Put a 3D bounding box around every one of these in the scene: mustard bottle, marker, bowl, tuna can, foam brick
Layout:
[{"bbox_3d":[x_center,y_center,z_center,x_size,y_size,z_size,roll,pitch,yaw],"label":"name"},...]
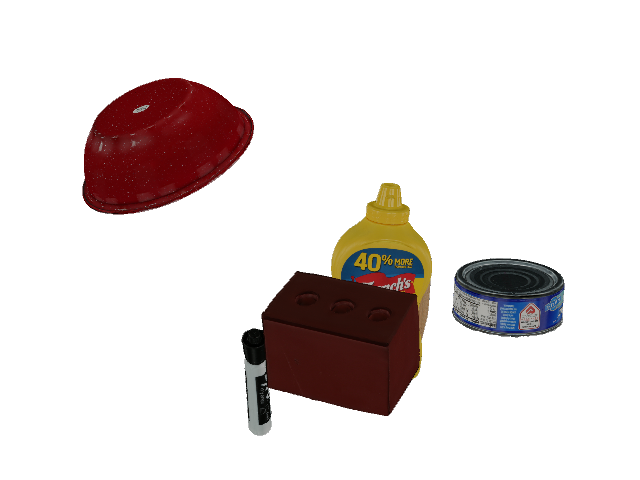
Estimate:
[{"bbox_3d":[0.057,0.039,1.024,0.096,0.192,0.058,4,17,-4],"label":"mustard bottle"},{"bbox_3d":[-0.049,0.109,0.821,0.020,0.020,0.121,0,-43,-1],"label":"marker"},{"bbox_3d":[-0.141,-0.092,0.911,0.162,0.055,0.162,-17,34,11],"label":"bowl"},{"bbox_3d":[0.146,0.043,0.831,0.086,0.034,0.086,0,19,0],"label":"tuna can"},{"bbox_3d":[0.012,0.058,0.608,0.078,0.051,0.053,10,31,20],"label":"foam brick"}]

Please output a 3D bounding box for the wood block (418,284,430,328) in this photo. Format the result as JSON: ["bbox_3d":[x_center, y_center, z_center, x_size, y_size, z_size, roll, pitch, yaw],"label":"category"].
[{"bbox_3d":[0.088,0.096,1.384,0.091,0.090,0.206,5,20,9],"label":"wood block"}]
